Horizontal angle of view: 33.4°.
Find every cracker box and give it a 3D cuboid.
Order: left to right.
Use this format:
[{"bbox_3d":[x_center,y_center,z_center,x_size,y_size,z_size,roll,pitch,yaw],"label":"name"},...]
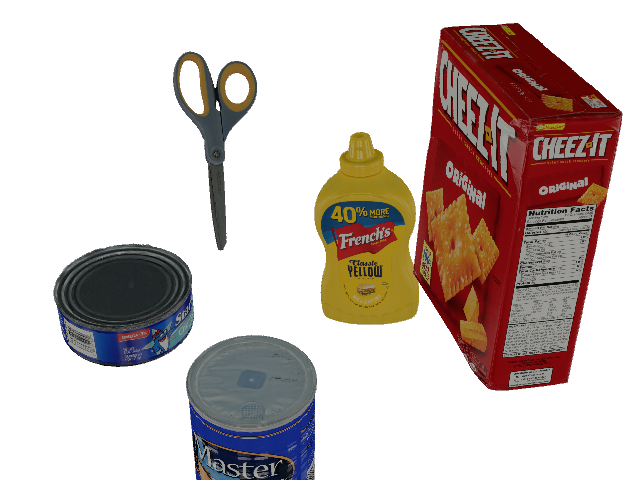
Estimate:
[{"bbox_3d":[0.129,-0.026,0.763,0.072,0.214,0.164,-6,32,-14],"label":"cracker box"}]

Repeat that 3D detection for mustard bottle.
[{"bbox_3d":[0.044,-0.012,1.022,0.096,0.192,0.058,1,29,10],"label":"mustard bottle"}]

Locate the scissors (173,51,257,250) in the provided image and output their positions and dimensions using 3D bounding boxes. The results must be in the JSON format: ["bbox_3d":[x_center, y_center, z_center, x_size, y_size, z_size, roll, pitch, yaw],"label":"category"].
[{"bbox_3d":[-0.092,-0.098,1.084,0.096,0.202,0.016,-18,-2,-24],"label":"scissors"}]

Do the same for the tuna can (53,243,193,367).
[{"bbox_3d":[-0.123,0.040,0.675,0.086,0.034,0.086,0,36,0],"label":"tuna can"}]

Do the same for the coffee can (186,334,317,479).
[{"bbox_3d":[-0.054,0.163,0.877,0.103,0.140,0.103,0,37,0],"label":"coffee can"}]
